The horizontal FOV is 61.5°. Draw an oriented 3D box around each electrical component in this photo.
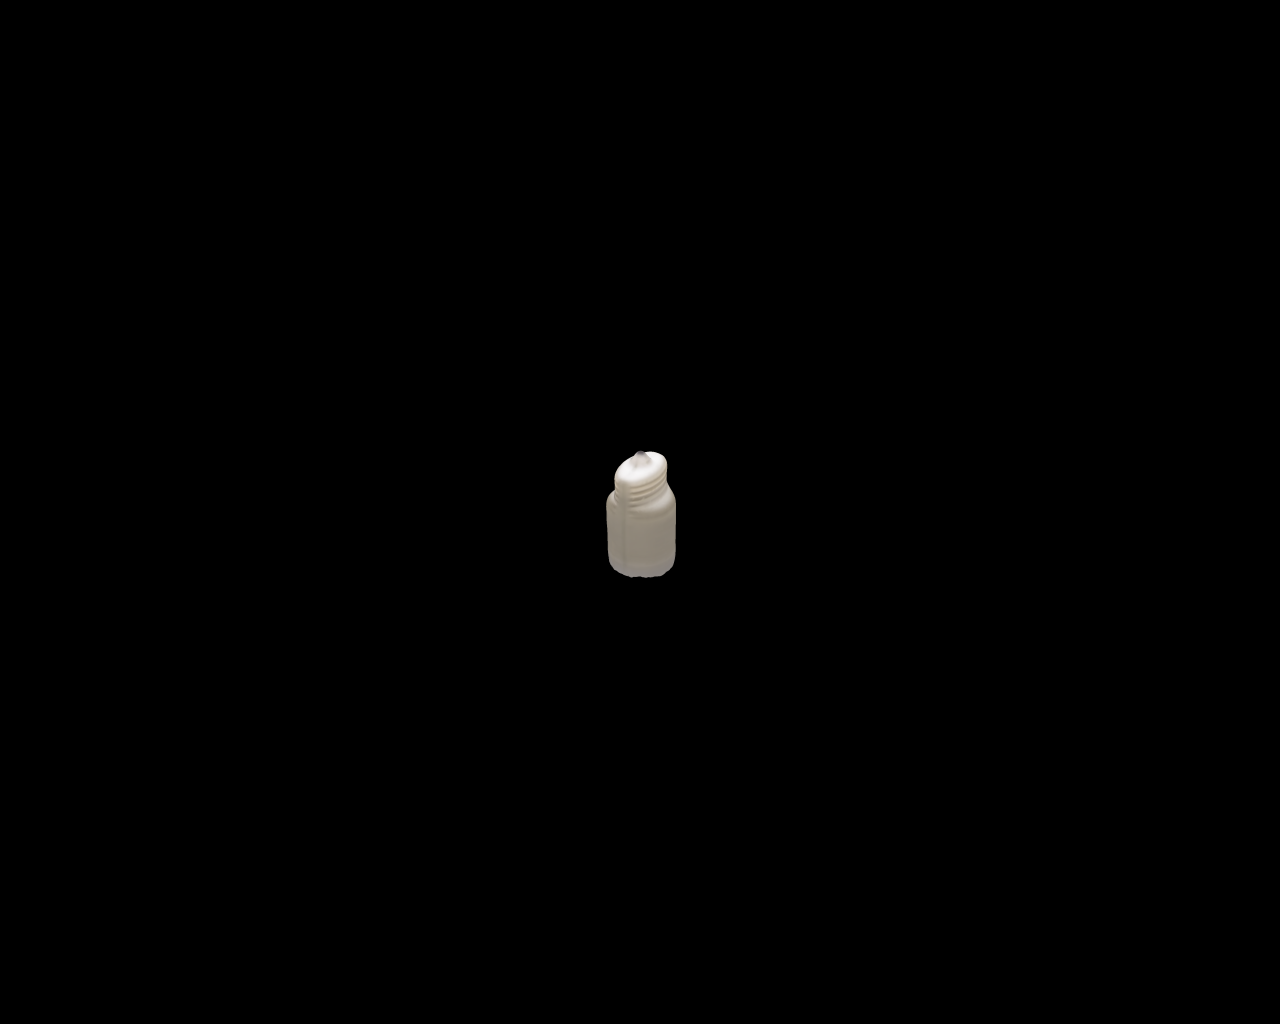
[{"bbox_3d":[0.001,-0.003,0.650,0.043,0.080,0.043,0,33,0],"label":"electrical component"}]
